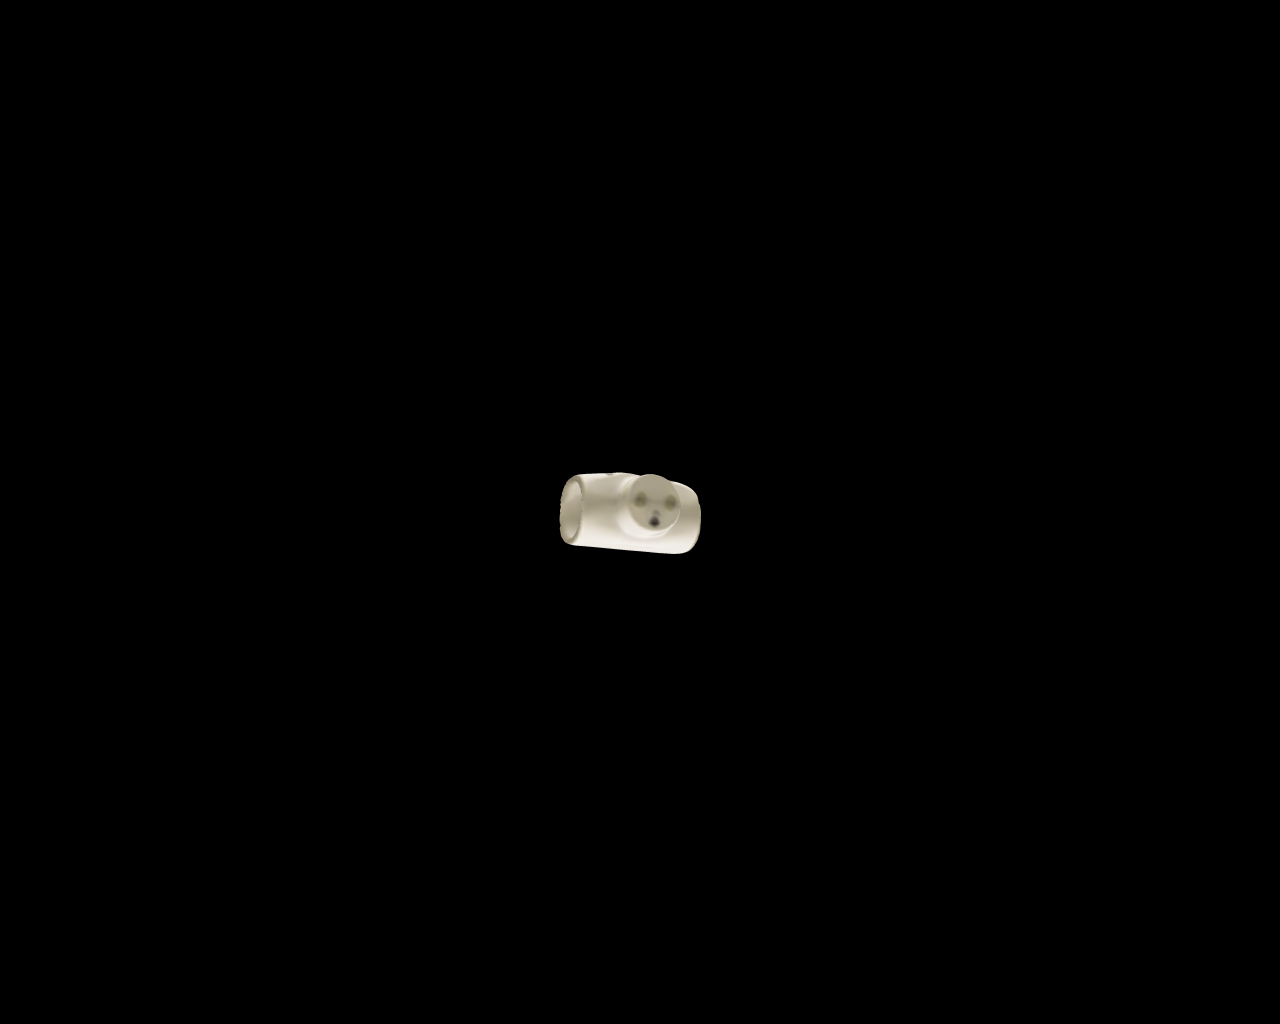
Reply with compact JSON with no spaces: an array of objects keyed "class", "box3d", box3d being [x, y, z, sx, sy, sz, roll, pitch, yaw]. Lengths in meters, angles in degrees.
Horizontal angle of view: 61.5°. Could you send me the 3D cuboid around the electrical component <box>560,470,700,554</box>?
[{"class":"electrical component","box3d":[0.001,-0.003,0.650,0.077,0.043,0.079,6,-15,-22]}]
